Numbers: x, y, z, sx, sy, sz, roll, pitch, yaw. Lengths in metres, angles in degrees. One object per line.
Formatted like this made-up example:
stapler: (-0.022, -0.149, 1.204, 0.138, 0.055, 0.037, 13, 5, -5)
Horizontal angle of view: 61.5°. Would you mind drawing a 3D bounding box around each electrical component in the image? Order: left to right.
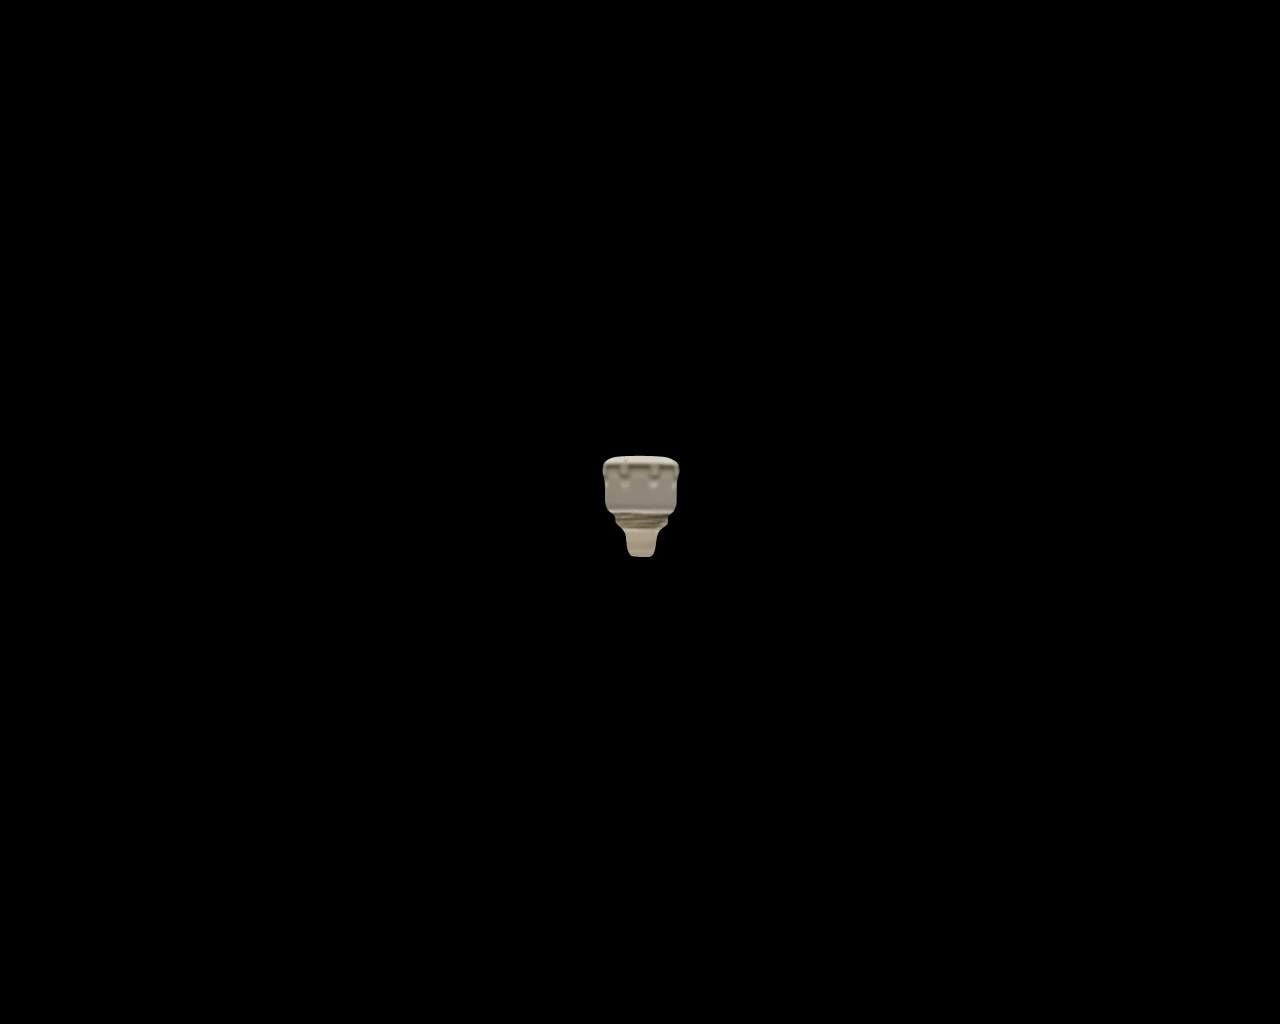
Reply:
electrical component: (0.001, -0.003, 0.650, 0.048, 0.062, 0.048, 0, 0, 0)
